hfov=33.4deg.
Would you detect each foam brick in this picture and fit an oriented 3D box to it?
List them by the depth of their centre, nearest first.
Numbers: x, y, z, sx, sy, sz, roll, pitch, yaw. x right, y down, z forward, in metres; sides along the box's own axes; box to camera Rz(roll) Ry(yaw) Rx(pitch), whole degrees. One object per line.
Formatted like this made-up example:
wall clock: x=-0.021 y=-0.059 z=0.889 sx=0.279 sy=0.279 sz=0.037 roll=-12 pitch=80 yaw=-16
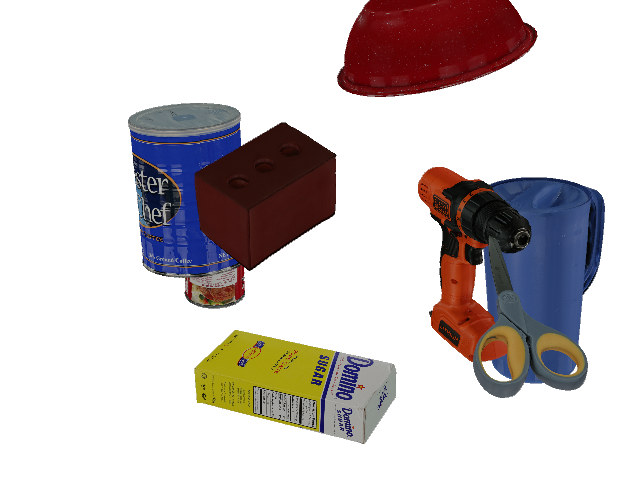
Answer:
foam brick: x=-0.035 y=-0.030 z=0.684 sx=0.078 sy=0.051 sz=0.053 roll=-35 pitch=53 yaw=-30

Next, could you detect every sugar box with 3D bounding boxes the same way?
sugar box: x=-0.023 y=0.137 z=1.030 sx=0.176 sy=0.048 sz=0.093 roll=7 pitch=24 yaw=21

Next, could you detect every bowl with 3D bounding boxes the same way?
bowl: x=0.085 y=-0.169 z=0.840 sx=0.162 sy=0.055 sz=0.162 roll=-14 pitch=24 yaw=6

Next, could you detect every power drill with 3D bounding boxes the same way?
power drill: x=0.164 y=0.029 z=1.121 sx=0.057 sy=0.188 sz=0.185 roll=-12 pitch=25 yaw=-18

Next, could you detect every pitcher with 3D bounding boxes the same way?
pitcher: x=0.276 y=0.047 z=1.333 sx=0.149 sy=0.243 sz=0.145 roll=2 pitch=22 yaw=15

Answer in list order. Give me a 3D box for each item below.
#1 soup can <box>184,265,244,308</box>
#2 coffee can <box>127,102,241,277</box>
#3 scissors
soup can: x=-0.118 y=0.015 z=1.181 sx=0.068 sy=0.102 sz=0.068 roll=1 pitch=26 yaw=-1
coffee can: x=-0.122 y=-0.049 z=0.997 sx=0.103 sy=0.140 sz=0.103 roll=-2 pitch=20 yaw=1
scissors: x=0.173 y=0.060 z=0.874 sx=0.096 sy=0.016 sz=0.201 roll=10 pitch=36 yaw=11
